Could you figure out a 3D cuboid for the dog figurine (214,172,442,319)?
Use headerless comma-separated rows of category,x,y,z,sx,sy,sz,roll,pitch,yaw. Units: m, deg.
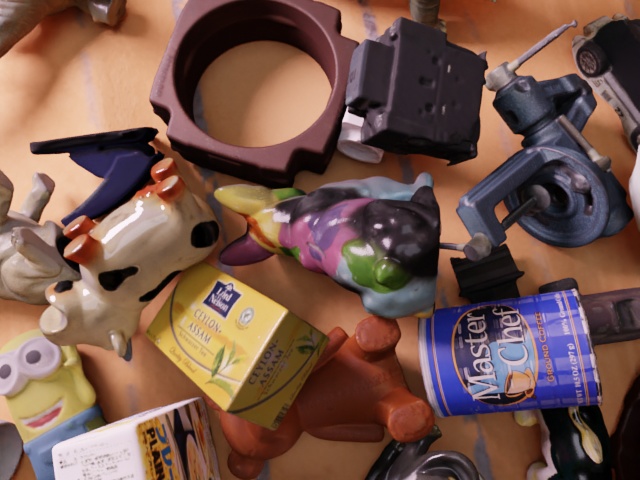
dog figurine,-0.001,-0.002,0.514,0.219,0.191,0.108,1,113,8

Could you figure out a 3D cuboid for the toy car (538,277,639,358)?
toy car,0.324,0.077,0.561,0.202,0.053,0.089,-6,76,-8

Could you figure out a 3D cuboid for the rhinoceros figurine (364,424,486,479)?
rhinoceros figurine,0.082,0.224,0.474,0.112,0.190,0.073,-32,77,-24

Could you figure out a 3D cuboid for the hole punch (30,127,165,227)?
hole punch,-0.220,-0.070,0.561,0.116,0.142,0.092,-14,99,-8

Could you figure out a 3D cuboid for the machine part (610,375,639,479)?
machine part,0.342,0.185,0.490,0.056,0.179,0.179,26,80,1

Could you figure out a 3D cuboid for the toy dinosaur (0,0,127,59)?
toy dinosaur,-0.328,-0.318,0.623,0.199,0.105,0.471,18,70,11

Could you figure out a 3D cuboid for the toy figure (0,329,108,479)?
toy figure,-0.262,0.175,0.534,0.082,0.089,0.180,-28,90,-36

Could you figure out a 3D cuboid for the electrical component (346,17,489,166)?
electrical component,0.091,-0.141,0.519,0.134,0.058,0.115,10,80,-19

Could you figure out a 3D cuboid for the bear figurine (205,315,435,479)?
bear figurine,-0.011,0.154,0.516,0.196,0.132,0.120,-16,78,-9

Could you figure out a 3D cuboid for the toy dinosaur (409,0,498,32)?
toy dinosaur,0.058,-0.334,0.578,0.405,0.192,0.131,15,77,1

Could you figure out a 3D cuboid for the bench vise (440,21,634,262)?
bench vise,0.215,-0.070,0.552,0.240,0.129,0.223,-36,102,-25

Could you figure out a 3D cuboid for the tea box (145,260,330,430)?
tea box,-0.084,0.091,0.509,0.170,0.068,0.098,18,74,48

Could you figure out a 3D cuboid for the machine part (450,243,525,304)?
machine part,0.194,0.076,0.576,0.084,0.039,0.139,-14,78,-8

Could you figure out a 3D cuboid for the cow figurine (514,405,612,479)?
cow figurine,0.249,0.229,0.515,0.068,0.098,0.167,-7,78,-6

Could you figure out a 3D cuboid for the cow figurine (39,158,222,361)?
cow figurine,-0.181,0.029,0.515,0.195,0.086,0.127,-38,122,-5

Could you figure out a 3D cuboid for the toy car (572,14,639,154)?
toy car,0.368,-0.169,0.616,0.073,0.056,0.202,-29,79,0

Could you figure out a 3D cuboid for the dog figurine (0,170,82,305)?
dog figurine,-0.348,0.036,0.563,0.190,0.121,0.172,-36,77,7

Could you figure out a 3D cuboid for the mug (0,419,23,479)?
mug,-0.370,0.208,0.519,0.107,0.109,0.080,8,84,15

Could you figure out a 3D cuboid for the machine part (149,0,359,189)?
machine part,-0.067,-0.168,0.599,0.201,0.087,0.201,17,81,3
